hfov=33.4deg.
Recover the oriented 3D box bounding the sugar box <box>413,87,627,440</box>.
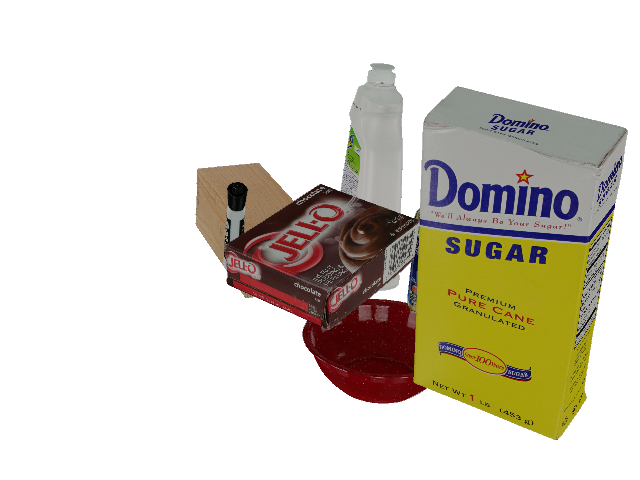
[{"bbox_3d":[0.098,0.015,0.558,0.093,0.176,0.048,18,42,27],"label":"sugar box"}]

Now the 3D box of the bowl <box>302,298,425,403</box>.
[{"bbox_3d":[0.061,0.121,1.102,0.162,0.055,0.162,2,25,-1],"label":"bowl"}]

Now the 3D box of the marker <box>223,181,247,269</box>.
[{"bbox_3d":[-0.081,-0.013,1.014,0.020,0.020,0.121,0,-37,-8],"label":"marker"}]

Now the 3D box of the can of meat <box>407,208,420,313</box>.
[{"bbox_3d":[0.128,0.024,0.939,0.102,0.084,0.057,10,33,11],"label":"can of meat"}]

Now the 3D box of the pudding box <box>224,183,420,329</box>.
[{"bbox_3d":[0.002,0.008,0.745,0.090,0.039,0.113,23,36,30],"label":"pudding box"}]

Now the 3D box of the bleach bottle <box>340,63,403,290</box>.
[{"bbox_3d":[0.061,-0.075,1.226,0.068,0.251,0.103,-2,23,-18],"label":"bleach bottle"}]

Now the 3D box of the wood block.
[{"bbox_3d":[-0.086,-0.017,1.355,0.090,0.090,0.206,-7,28,-22],"label":"wood block"}]
